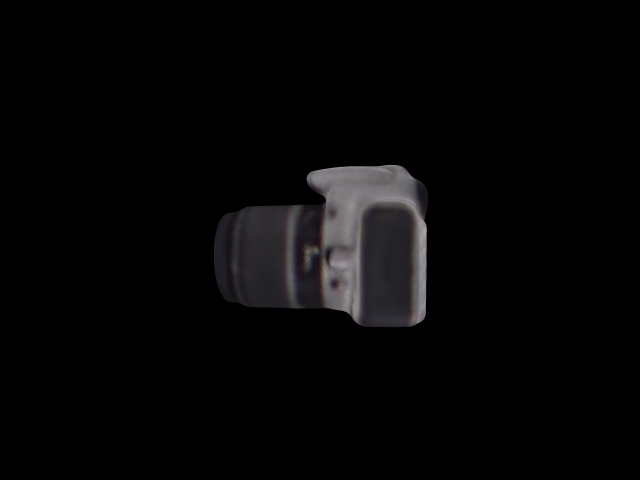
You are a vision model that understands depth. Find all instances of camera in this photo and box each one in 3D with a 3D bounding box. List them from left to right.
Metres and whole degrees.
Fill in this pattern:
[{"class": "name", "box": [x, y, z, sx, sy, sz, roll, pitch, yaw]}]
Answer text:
[{"class": "camera", "box": [0.004, 0.001, 0.400, 0.136, 0.101, 0.143, 0, 0, 5]}]
